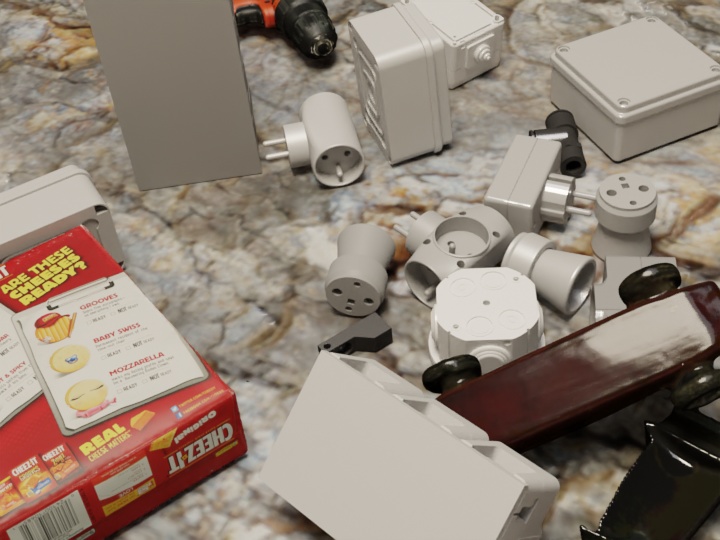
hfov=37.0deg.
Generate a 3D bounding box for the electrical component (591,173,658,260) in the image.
[{"bbox_3d":[0.196,-0.038,0.799,0.045,0.055,0.045,-3,44,3],"label":"electrical component"}]

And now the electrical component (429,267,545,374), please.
[{"bbox_3d":[0.087,0.040,0.735,0.080,0.051,0.080,-3,44,3],"label":"electrical component"}]

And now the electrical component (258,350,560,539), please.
[{"bbox_3d":[0.028,0.123,0.626,0.150,0.062,0.089,31,98,32],"label":"electrical component"}]

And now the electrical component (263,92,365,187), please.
[{"bbox_3d":[-0.042,-0.107,0.906,0.079,0.044,0.077,-11,44,-5],"label":"electrical component"}]

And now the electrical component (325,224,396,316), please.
[{"bbox_3d":[0.000,0.000,0.790,0.045,0.045,0.055,4,46,11],"label":"electrical component"}]

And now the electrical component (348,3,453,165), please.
[{"bbox_3d":[0.035,-0.156,0.898,0.057,0.113,0.078,-19,45,-9],"label":"electrical component"}]

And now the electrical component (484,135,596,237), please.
[{"bbox_3d":[0.144,-0.057,0.830,0.076,0.047,0.083,13,47,19],"label":"electrical component"}]

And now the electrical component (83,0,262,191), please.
[{"bbox_3d":[-0.147,-0.162,0.872,0.105,0.186,0.060,-9,44,-2],"label":"electrical component"}]

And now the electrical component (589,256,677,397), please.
[{"bbox_3d":[0.185,0.037,0.727,0.056,0.050,0.089,1,45,8],"label":"electrical component"}]

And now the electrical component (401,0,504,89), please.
[{"bbox_3d":[0.087,-0.212,0.991,0.062,0.061,0.096,-30,56,-22],"label":"electrical component"}]

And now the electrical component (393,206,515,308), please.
[{"bbox_3d":[0.061,-0.019,0.801,0.079,0.044,0.077,35,57,28],"label":"electrical component"}]

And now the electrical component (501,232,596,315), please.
[{"bbox_3d":[0.135,0.002,0.773,0.055,0.045,0.045,26,53,29],"label":"electrical component"}]

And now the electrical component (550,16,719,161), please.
[{"bbox_3d":[0.234,-0.156,0.915,0.109,0.056,0.108,-21,46,-14],"label":"electrical component"}]

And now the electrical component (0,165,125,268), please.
[{"bbox_3d":[-0.246,-0.021,0.818,0.113,0.078,0.057,-26,50,-19],"label":"electrical component"}]
